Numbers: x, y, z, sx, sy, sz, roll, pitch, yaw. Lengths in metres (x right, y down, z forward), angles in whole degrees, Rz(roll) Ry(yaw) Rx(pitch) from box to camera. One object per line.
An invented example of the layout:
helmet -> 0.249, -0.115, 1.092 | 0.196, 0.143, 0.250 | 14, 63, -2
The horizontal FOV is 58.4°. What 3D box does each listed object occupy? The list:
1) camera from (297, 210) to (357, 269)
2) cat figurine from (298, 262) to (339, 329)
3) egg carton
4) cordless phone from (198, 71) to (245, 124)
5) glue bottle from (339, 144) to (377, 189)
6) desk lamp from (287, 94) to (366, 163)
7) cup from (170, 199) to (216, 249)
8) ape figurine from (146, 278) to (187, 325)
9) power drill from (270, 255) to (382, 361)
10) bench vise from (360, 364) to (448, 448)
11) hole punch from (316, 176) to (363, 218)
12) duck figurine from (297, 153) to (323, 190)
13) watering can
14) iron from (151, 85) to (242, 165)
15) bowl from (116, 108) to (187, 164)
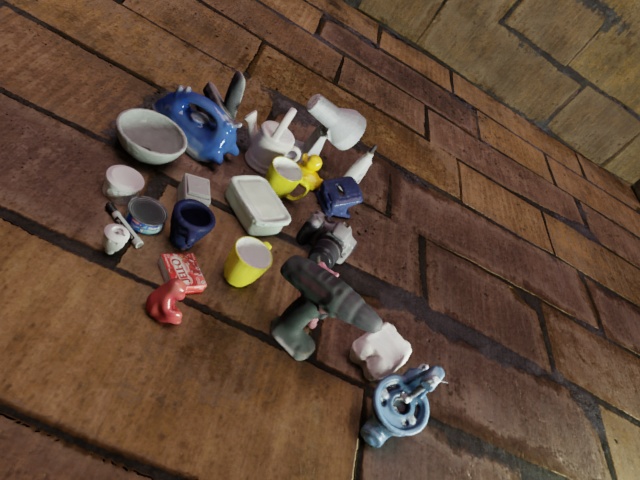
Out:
camera -> 0.013, 0.005, 1.426 | 0.143, 0.100, 0.137 | 37, 36, 0
cat figurine -> -0.001, 0.115, 1.279 | 0.067, 0.117, 0.128 | 29, 37, -11
egg carton -> 0.137, 0.251, 1.286 | 0.107, 0.069, 0.151 | 48, 37, 15
cordless phone -> -0.257, -0.402, 1.575 | 0.094, 0.185, 0.147 | -2, 51, -41
glue bottle -> 0.121, -0.218, 1.701 | 0.037, 0.173, 0.078 | 46, 37, 12
desk lamp -> 0.001, -0.315, 1.672 | 0.204, 0.213, 0.118 | 17, 40, -26
cup -> -0.279, -0.016, 1.207 | 0.092, 0.095, 0.117 | 19, 39, -23
ape figurine -> -0.279, 0.108, 1.073 | 0.076, 0.092, 0.077 | 23, 38, -19
power drill -> -0.006, 0.149, 1.159 | 0.229, 0.208, 0.076 | 44, 36, 9
bench vise -> 0.177, 0.293, 1.146 | 0.121, 0.219, 0.207 | 33, 36, -6
hole punch -> 0.054, -0.125, 1.613 | 0.101, 0.091, 0.108 | 6, 46, -35
duck figurine -> -0.023, -0.201, 1.636 | 0.104, 0.086, 0.078 | 46, 37, 12
watering can -> -0.126, -0.279, 1.542 | 0.173, 0.194, 0.101 | 20, 39, -23
iron -> -0.315, -0.315, 1.467 | 0.258, 0.141, 0.119 | 39, 36, 3
bowl -> -0.405, -0.232, 1.357 | 0.168, 0.074, 0.167 | 23, 38, -19
